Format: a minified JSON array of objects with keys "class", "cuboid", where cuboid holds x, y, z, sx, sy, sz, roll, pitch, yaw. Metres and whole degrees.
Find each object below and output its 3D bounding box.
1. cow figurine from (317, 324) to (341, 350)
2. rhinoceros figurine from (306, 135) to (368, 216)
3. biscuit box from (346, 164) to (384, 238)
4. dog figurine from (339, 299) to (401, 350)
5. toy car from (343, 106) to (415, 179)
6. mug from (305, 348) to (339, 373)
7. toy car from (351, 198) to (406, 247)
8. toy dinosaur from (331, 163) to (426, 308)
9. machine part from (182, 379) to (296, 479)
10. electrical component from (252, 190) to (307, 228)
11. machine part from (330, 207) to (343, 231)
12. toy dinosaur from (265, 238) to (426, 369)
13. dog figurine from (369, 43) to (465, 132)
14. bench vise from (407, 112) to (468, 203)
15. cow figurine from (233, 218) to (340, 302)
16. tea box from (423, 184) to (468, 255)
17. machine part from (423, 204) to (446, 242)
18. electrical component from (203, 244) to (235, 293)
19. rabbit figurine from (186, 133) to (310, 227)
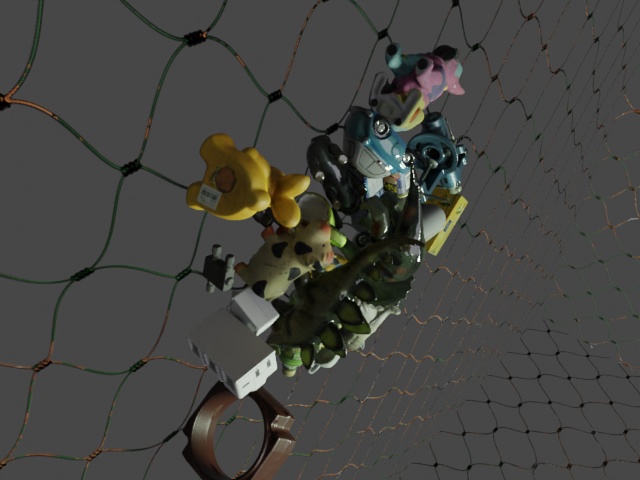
[{"class":"cow figurine","cuboid":[0.009,0.198,1.251,0.068,0.098,0.167,-32,140,-44]},{"class":"rhinoceros figurine","cuboid":[0.030,-0.110,1.010,0.073,0.112,0.190,-37,134,0]},{"class":"biscuit box","cuboid":[0.097,-0.094,1.146,0.059,0.063,0.202,-42,146,-23]},{"class":"dog figurine","cuboid":[0.084,0.198,1.367,0.172,0.121,0.190,28,115,-25]},{"class":"toy car","cuboid":[0.096,-0.170,1.011,0.103,0.109,0.161,-46,117,1]},{"class":"mug","cuboid":[0.010,0.291,1.351,0.109,0.081,0.107,-56,157,-10]},{"class":"toy car","cuboid":[0.138,-0.022,1.273,0.202,0.056,0.073,-43,152,-20]},{"class":"toy dinosaur","cuboid":[0.138,0.018,1.032,0.131,0.192,0.404,-37,174,-20]},{"class":"machine part","cuboid":[-0.167,0.396,1.087,0.201,0.201,0.087,-53,146,-7]},{"class":"electrical component","cuboid":[-0.073,-0.065,0.958,0.102,0.045,0.078,-49,171,0]},{"class":"machine part","cuboid":[-0.002,-0.003,1.117,0.139,0.039,0.084,-48,152,-17]},{"class":"toy dinosaur","cuboid":[0.010,0.117,1.021,0.105,0.199,0.471,-12,147,-49]},{"class":"dog figurine","cuboid":[0.207,-0.301,1.076,0.219,0.109,0.191,-7,122,-54]},{"class":"bench vise","cuboid":[0.262,-0.162,1.237,0.240,0.129,0.223,-56,145,-36]},{"class":"cow figurine","cuboid":[-0.052,0.035,0.944,0.195,0.127,0.085,-46,165,28]},{"class":"tea box","cuboid":[0.303,-0.056,1.424,0.068,0.098,0.169,19,100,-58]},{"class":"machine part","cuboid":[0.238,-0.032,1.279,0.243,0.079,0.079,-29,139,-53]},{"class":"electrical component","cuboid":[-0.171,0.057,0.915,0.021,0.063,0.094,-15,130,-47]},{"class":"rabbit figurine","cuboid":[-0.096,-0.089,0.836,0.173,0.163,0.121,-9,114,-71]}]
